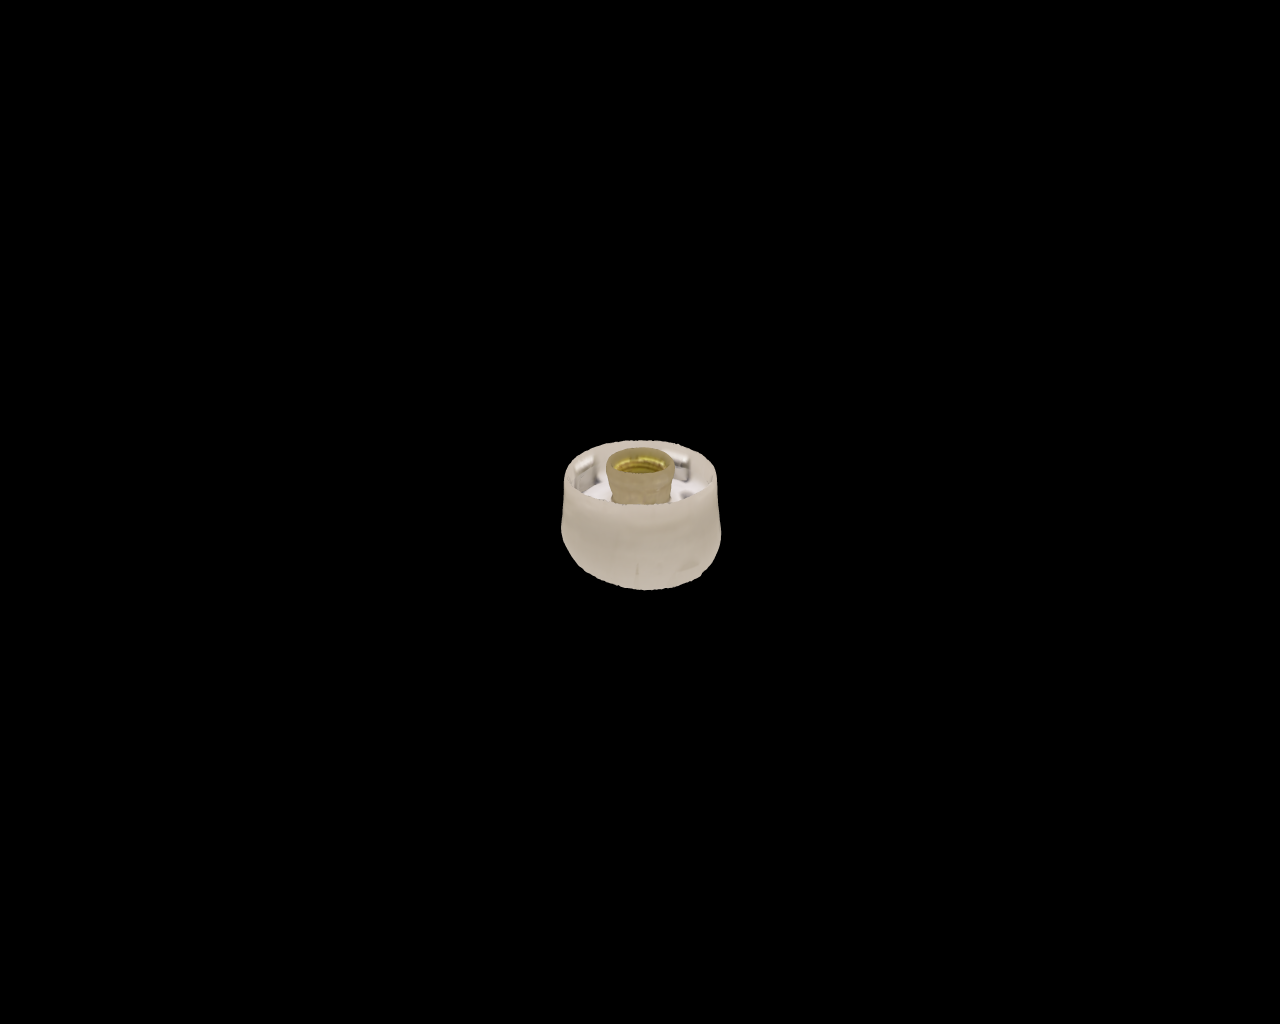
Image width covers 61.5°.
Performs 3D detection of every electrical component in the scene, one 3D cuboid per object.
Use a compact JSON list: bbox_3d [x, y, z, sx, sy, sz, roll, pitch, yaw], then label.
[{"bbox_3d":[0.001,-0.003,0.650,0.099,0.064,0.099,0,28,0],"label":"electrical component"}]
